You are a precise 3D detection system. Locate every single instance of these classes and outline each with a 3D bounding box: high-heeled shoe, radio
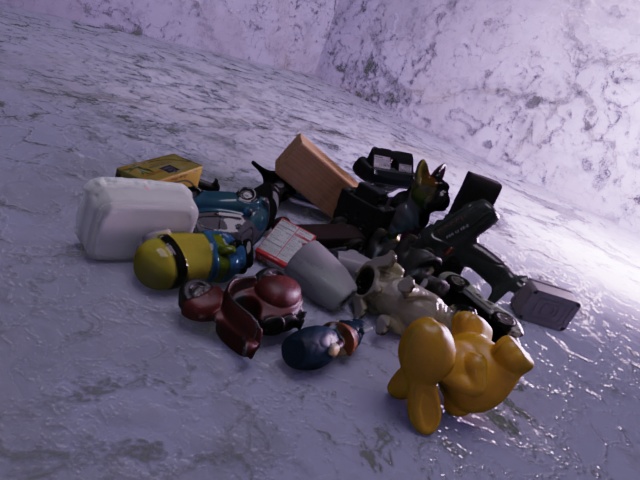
[{"bbox_3d":[-0.093,-0.073,1.141,0.145,0.086,0.249,42,25,-38],"label":"high-heeled shoe"},{"bbox_3d":[0.302,-0.030,1.142,0.073,0.229,0.131,25,18,8],"label":"radio"}]

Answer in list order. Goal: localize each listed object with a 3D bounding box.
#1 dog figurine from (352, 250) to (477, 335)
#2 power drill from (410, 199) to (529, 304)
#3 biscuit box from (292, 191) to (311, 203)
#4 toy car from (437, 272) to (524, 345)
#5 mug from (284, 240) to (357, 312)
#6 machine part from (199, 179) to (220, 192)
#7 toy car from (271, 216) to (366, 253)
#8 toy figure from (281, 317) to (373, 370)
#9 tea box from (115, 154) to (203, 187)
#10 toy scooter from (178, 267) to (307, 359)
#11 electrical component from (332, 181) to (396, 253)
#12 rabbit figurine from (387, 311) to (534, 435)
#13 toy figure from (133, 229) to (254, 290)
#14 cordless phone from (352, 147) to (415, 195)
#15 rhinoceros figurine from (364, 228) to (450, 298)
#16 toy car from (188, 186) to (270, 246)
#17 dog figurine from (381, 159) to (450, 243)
[{"bbox_3d":[0.160,0.110,0.893,0.190,0.121,0.172,24,21,-31],"label":"dog figurine"},{"bbox_3d":[0.279,0.049,1.046,0.207,0.232,0.086,52,14,17],"label":"power drill"},{"bbox_3d":[0.004,-0.118,1.300,0.203,0.059,0.063,17,22,-10],"label":"biscuit box"},{"bbox_3d":[0.272,0.130,0.945,0.056,0.073,0.202,3,28,-36],"label":"toy car"},{"bbox_3d":[0.011,0.063,0.878,0.107,0.080,0.109,43,24,20],"label":"mug"},{"bbox_3d":[-0.273,-0.120,1.093,0.139,0.039,0.084,14,18,-12],"label":"machine part"},{"bbox_3d":[-0.002,-0.003,1.040,0.202,0.053,0.089,-2,36,-36],"label":"toy car"},{"bbox_3d":[0.011,0.137,0.728,0.064,0.057,0.154,42,25,29],"label":"toy figure"},{"bbox_3d":[-0.280,-0.084,0.925,0.068,0.098,0.169,24,24,9],"label":"tea box"},{"bbox_3d":[-0.086,0.098,0.709,0.184,0.075,0.135,-2,32,-38],"label":"toy scooter"},{"bbox_3d":[0.089,-0.052,1.127,0.115,0.134,0.058,30,23,26],"label":"electrical component"},{"bbox_3d":[0.154,0.154,0.681,0.173,0.162,0.122,32,13,-40],"label":"rabbit figurine"},{"bbox_3d":[-0.179,0.027,0.782,0.180,0.082,0.089,5,26,-39],"label":"toy figure"},{"bbox_3d":[0.131,-0.145,1.283,0.146,0.088,0.184,6,-13,-23],"label":"cordless phone"},{"bbox_3d":[0.157,0.048,0.995,0.191,0.112,0.073,25,-10,44],"label":"rhinoceros figurine"},{"bbox_3d":[-0.163,-0.024,0.890,0.162,0.109,0.103,6,42,-13],"label":"toy car"},{"bbox_3d":[0.187,-0.082,1.171,0.108,0.219,0.192,6,27,-40],"label":"dog figurine"}]
